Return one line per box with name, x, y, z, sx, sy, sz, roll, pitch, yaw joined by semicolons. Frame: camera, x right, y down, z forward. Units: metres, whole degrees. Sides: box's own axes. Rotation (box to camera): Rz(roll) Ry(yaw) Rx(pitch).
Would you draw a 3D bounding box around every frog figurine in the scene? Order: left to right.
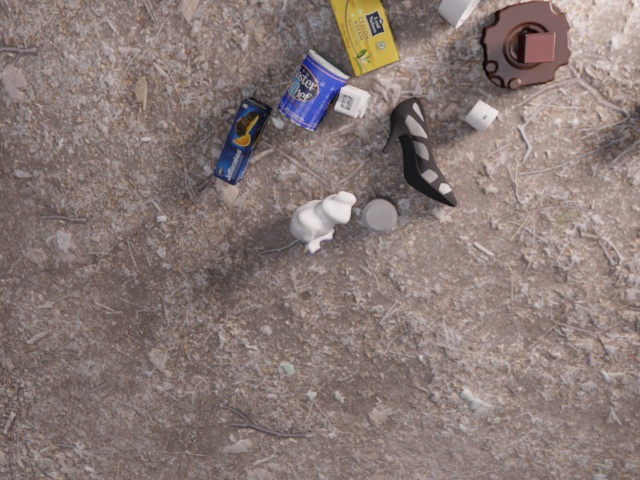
frog figurine;0.004;-0.059;1.176;0.124;0.139;0.156;49;137;24
